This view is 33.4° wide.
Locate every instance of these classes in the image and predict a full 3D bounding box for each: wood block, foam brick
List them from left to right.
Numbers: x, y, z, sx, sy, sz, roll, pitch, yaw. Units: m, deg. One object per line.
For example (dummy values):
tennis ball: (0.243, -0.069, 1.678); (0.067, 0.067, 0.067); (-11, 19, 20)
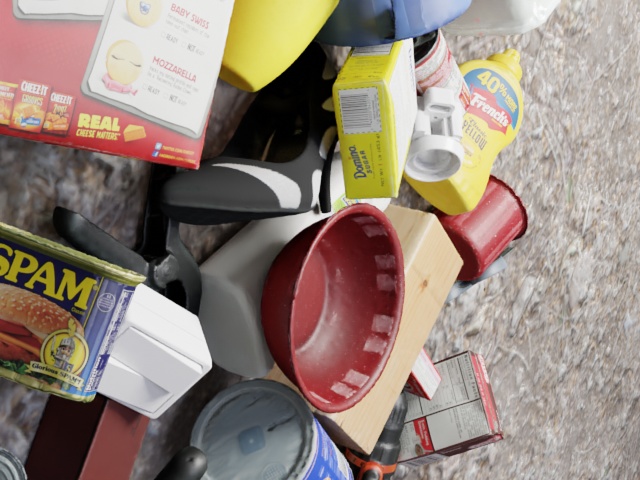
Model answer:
foam brick: (-0.162, 0.142, 0.744); (0.053, 0.051, 0.078); (28, 80, -56)
wood block: (0.039, 0.076, 0.972); (0.206, 0.090, 0.090); (-61, 142, -19)

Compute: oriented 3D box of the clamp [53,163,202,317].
clamp: (-0.118, 0.008, 0.768); (0.120, 0.039, 0.171); (-46, 139, -29)

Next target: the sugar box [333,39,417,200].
sugar box: (0.046, -0.110, 0.841); (0.176, 0.048, 0.093); (-74, 160, -62)

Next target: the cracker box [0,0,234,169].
cracker box: (-0.131, -0.161, 0.635); (0.163, 0.072, 0.214); (7, 97, -45)

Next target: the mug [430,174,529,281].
mug: (0.152, -0.006, 1.115); (0.081, 0.093, 0.117); (-44, 171, -30)

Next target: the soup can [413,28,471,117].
soup can: (0.093, -0.152, 0.978); (0.068, 0.069, 0.102); (-62, 144, -18)

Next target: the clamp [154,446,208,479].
clamp: (-0.158, 0.242, 0.768); (0.209, 0.036, 0.165); (-35, 154, -38)

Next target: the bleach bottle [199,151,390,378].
bleach bottle: (-0.006, 0.001, 0.904); (0.250, 0.068, 0.102); (-44, 136, -40)

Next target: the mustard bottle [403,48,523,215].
mustard bottle: (0.154, -0.123, 1.074); (0.096, 0.058, 0.191); (43, 62, -17)

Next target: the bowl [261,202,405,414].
bowl: (0.003, 0.049, 0.819); (0.161, 0.055, 0.162); (-18, 112, -54)

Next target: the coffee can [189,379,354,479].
coffee can: (-0.036, 0.188, 0.877); (0.102, 0.103, 0.140); (-61, 153, -20)

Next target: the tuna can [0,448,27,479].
tuna can: (-0.229, 0.166, 0.672); (0.085, 0.034, 0.086); (-25, 122, -49)

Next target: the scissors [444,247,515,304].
scissors: (0.197, 0.025, 1.194); (0.201, 0.096, 0.016); (-28, 87, -45)

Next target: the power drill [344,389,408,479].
power drill: (0.048, 0.244, 0.996); (0.187, 0.057, 0.184); (-85, -171, -77)

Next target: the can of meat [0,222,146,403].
can of meat: (-0.170, 0.043, 0.651); (0.057, 0.102, 0.084); (48, 63, -84)

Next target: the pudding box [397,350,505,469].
pudding box: (0.121, 0.172, 1.080); (0.039, 0.114, 0.090); (27, 45, -54)

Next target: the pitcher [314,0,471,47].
pitcher: (0.033, -0.271, 0.787); (0.144, 0.149, 0.243); (-41, 131, -36)

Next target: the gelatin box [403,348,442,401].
gelatin box: (0.071, 0.117, 1.047); (0.030, 0.073, 0.089); (-59, 143, -21)
